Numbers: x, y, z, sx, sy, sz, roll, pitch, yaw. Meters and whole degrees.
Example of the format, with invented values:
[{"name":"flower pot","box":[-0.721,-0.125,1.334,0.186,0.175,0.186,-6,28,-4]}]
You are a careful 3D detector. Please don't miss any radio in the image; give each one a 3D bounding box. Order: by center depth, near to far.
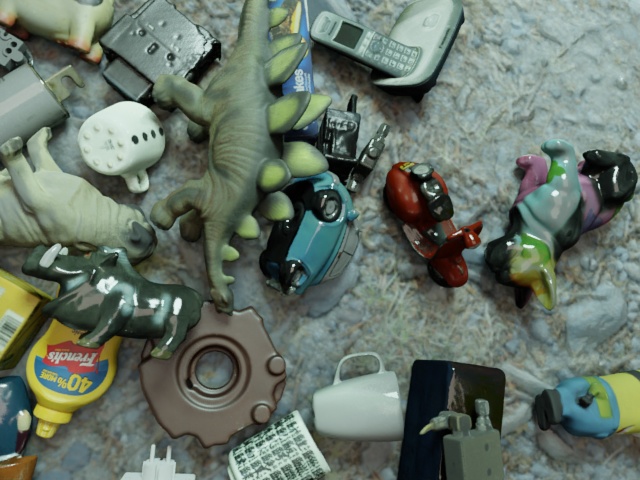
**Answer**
[{"name":"radio","box":[0.149,0.259,0.639,0.073,0.131,0.229,12,80,-8]}]

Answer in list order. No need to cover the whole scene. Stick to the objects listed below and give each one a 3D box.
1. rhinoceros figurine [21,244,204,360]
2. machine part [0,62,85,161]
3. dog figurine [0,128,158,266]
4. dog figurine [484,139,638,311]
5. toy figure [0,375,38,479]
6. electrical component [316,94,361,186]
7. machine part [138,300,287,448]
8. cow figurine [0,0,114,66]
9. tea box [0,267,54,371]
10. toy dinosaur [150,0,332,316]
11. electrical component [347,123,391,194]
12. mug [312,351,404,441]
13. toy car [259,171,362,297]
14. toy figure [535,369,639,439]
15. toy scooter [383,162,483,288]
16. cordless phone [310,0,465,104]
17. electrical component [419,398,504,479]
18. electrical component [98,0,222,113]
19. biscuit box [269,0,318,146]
[{"name":"rhinoceros figurine","box":[-0.223,0.063,0.580,0.190,0.073,0.112,20,81,-10]},{"name":"machine part","box":[-0.395,-0.134,0.639,0.243,0.079,0.079,-38,89,-11]},{"name":"dog figurine","box":[-0.311,-0.011,0.633,0.172,0.121,0.190,-35,108,21]},{"name":"dog figurine","box":[0.321,-0.011,0.722,0.191,0.108,0.219,11,85,-10]},{"name":"toy figure","box":[-0.352,0.233,0.603,0.058,0.064,0.154,-3,86,-47]},{"name":"electrical component","box":[0.024,-0.138,0.704,0.048,0.075,0.119,6,71,-9]},{"name":"machine part","box":[-0.129,0.157,0.650,0.179,0.056,0.179,1,81,-7]},{"name":"cow figurine","box":[-0.353,-0.312,0.669,0.195,0.085,0.127,20,85,-3]},{"name":"tea box","box":[-0.409,0.067,0.613,0.170,0.068,0.098,32,78,-2]},{"name":"toy dinosaur","box":[-0.088,-0.146,0.635,0.199,0.105,0.471,-1,85,20]},{"name":"electrical component","box":[0.064,-0.107,0.713,0.021,0.063,0.094,28,80,-4]},{"name":"mug","box":[0.043,0.196,0.659,0.107,0.081,0.109,-8,88,0]},{"name":"toy car","box":[-0.001,-0.002,0.672,0.103,0.109,0.161,21,87,-30]},{"name":"toy figure","box":[0.378,0.215,0.708,0.180,0.082,0.089,4,84,-6]},{"name":"toy scooter","box":[0.148,-0.026,0.679,0.075,0.135,0.184,-25,85,-10]},{"name":"cordless phone","box":[0.089,-0.284,0.736,0.184,0.088,0.146,25,79,0]},{"name":"electrical component","box":[0.148,0.223,0.557,0.078,0.045,0.102,-5,84,-36]},{"name":"electrical component","box":[-0.211,-0.234,0.693,0.115,0.058,0.134,38,78,0]},{"name":"biscuit box","box":[-0.041,-0.222,0.714,0.059,0.063,0.202,-5,82,-8]}]
